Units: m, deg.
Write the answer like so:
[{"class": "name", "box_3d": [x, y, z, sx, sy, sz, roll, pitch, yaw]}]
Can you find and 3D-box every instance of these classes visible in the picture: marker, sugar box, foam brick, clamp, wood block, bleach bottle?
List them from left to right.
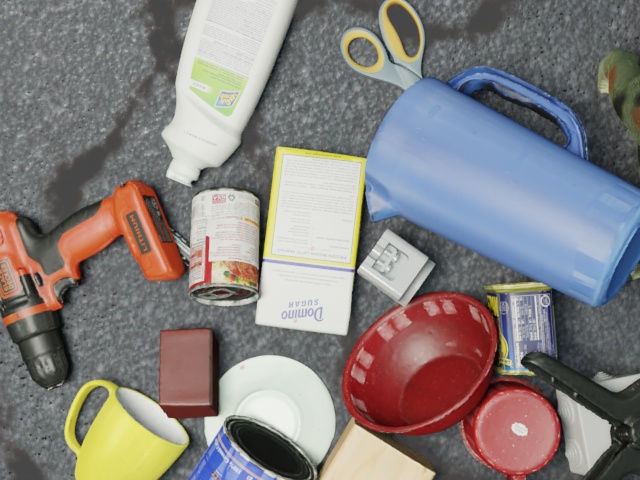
[{"class": "marker", "box_3d": [-0.137, 0.011, 1.073, 0.121, 0.020, 0.020, 41, 89, 5]}, {"class": "foam brick", "box_3d": [-0.126, 0.131, 1.037, 0.051, 0.053, 0.078, -3, 66, 1]}, {"class": "bleach bottle", "box_3d": [-0.100, -0.177, 1.062, 0.102, 0.068, 0.251, 22, 90, 4]}, {"class": "sugar box", "box_3d": [-0.007, 0.001, 1.054, 0.093, 0.048, 0.176, 8, 90, 4]}, {"class": "wood block", "box_3d": [0.017, 0.281, 1.010, 0.090, 0.091, 0.206, 31, 88, 4]}, {"class": "clamp", "box_3d": [0.276, 0.184, 0.962, 0.209, 0.036, 0.164, 3, 84, -19]}]

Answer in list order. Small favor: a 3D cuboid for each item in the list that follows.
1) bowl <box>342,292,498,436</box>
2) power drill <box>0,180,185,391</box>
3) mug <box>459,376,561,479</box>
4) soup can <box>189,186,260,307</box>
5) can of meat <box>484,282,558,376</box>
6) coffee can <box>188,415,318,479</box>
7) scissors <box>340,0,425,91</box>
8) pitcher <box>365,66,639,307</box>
[{"class": "bowl", "box_3d": [0.103, 0.127, 1.007, 0.162, 0.162, 0.055, -37, 124, 0]}, {"class": "power drill", "box_3d": [-0.232, 0.036, 1.047, 0.188, 0.057, 0.184, -22, 88, 9]}, {"class": "mug", "box_3d": [0.182, 0.190, 1.011, 0.093, 0.081, 0.117, -1, 86, 3]}, {"class": "soup can", "box_3d": [-0.092, 0.007, 1.035, 0.068, 0.068, 0.102, -2, 70, 3]}, {"class": "can of meat", "box_3d": [0.191, 0.082, 1.009, 0.057, 0.102, 0.084, -4, 88, 1]}, {"class": "coffee can", "box_3d": [-0.081, 0.251, 0.999, 0.103, 0.102, 0.140, 33, 100, 5]}, {"class": "scissors", "box_3d": [0.082, -0.144, 1.072, 0.096, 0.016, 0.202, -14, 85, 3]}, {"class": "pitcher", "box_3d": [0.175, -0.050, 0.959, 0.243, 0.144, 0.149, 30, 119, 24]}]
